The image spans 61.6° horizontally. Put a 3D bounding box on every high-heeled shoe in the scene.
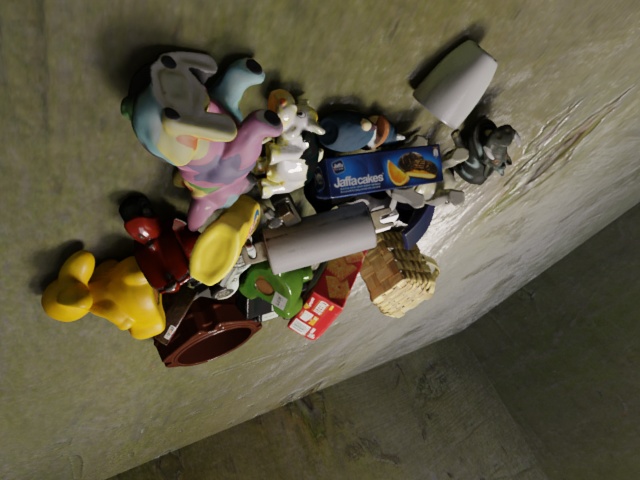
[{"bbox_3d":[0.066,-0.100,0.924,0.249,0.086,0.145,-30,135,-40],"label":"high-heeled shoe"}]

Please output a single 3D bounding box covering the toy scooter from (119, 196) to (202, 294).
[{"bbox_3d":[-0.208,0.022,0.757,0.075,0.135,0.183,-30,159,5],"label":"toy scooter"}]

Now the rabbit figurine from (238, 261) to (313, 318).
[{"bbox_3d":[-0.059,0.025,0.979,0.170,0.121,0.159,-54,161,-44],"label":"rabbit figurine"}]

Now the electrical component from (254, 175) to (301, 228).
[{"bbox_3d":[-0.066,-0.059,0.795,0.045,0.102,0.078,-25,147,2],"label":"electrical component"}]

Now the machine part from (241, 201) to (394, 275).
[{"bbox_3d":[-0.002,-0.003,0.837,0.243,0.079,0.079,-16,157,-5],"label":"machine part"}]

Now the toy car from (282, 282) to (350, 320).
[{"bbox_3d":[-0.025,0.122,1.249,0.202,0.089,0.053,-19,153,-22],"label":"toy car"}]

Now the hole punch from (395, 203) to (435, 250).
[{"bbox_3d":[0.197,-0.049,1.132,0.116,0.092,0.142,-32,154,1],"label":"hole punch"}]

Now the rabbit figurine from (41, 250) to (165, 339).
[{"bbox_3d":[-0.328,0.085,0.794,0.173,0.122,0.162,-6,163,-2],"label":"rabbit figurine"}]

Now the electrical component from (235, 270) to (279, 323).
[{"bbox_3d":[-0.110,0.101,1.081,0.115,0.058,0.134,-11,124,-29],"label":"electrical component"}]

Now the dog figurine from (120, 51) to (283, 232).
[{"bbox_3d":[-0.144,-0.095,0.612,0.191,0.108,0.219,-10,155,-39],"label":"dog figurine"}]

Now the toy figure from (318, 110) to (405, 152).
[{"bbox_3d":[0.064,-0.156,0.775,0.154,0.064,0.057,-11,114,-46],"label":"toy figure"}]

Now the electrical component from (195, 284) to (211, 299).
[{"bbox_3d":[-0.213,0.095,1.064,0.094,0.021,0.063,-32,158,11],"label":"electrical component"}]

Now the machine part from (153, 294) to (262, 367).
[{"bbox_3d":[-0.243,0.197,1.174,0.201,0.087,0.201,-39,157,26],"label":"machine part"}]

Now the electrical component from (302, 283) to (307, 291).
[{"bbox_3d":[-0.085,0.113,1.180,0.119,0.075,0.047,-18,157,-11],"label":"electrical component"}]

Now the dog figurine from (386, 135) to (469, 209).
[{"bbox_3d":[0.174,-0.108,0.983,0.172,0.121,0.190,16,178,-1],"label":"dog figurine"}]

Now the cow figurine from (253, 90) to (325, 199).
[{"bbox_3d":[-0.033,-0.126,0.700,0.098,0.068,0.167,-10,154,-20],"label":"cow figurine"}]

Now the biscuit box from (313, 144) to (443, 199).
[{"bbox_3d":[0.088,-0.104,0.819,0.203,0.062,0.059,-11,-173,-23],"label":"biscuit box"}]

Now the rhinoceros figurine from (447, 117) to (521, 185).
[{"bbox_3d":[0.292,-0.156,0.968,0.073,0.112,0.190,-22,166,-7],"label":"rhinoceros figurine"}]

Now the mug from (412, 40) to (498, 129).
[{"bbox_3d":[0.204,-0.220,0.764,0.109,0.081,0.107,7,130,-47],"label":"mug"}]

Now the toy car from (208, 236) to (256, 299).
[{"bbox_3d":[-0.157,0.035,0.926,0.056,0.073,0.201,-8,152,-32],"label":"toy car"}]
